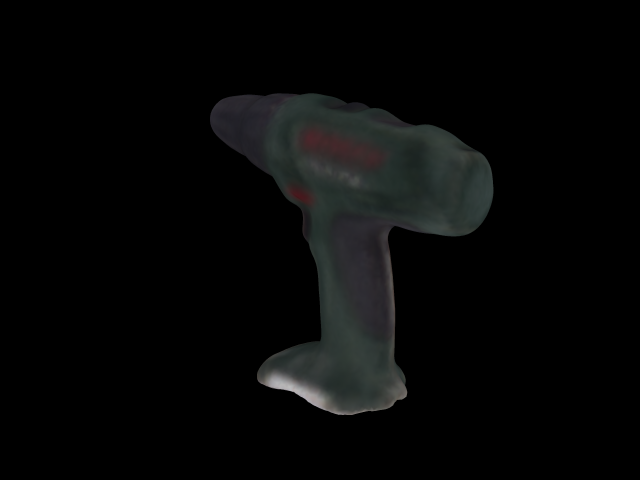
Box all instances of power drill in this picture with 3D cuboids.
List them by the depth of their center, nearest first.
[{"bbox_3d":[0.004,0.001,0.400,0.228,0.208,0.076,8,13,39],"label":"power drill"}]
